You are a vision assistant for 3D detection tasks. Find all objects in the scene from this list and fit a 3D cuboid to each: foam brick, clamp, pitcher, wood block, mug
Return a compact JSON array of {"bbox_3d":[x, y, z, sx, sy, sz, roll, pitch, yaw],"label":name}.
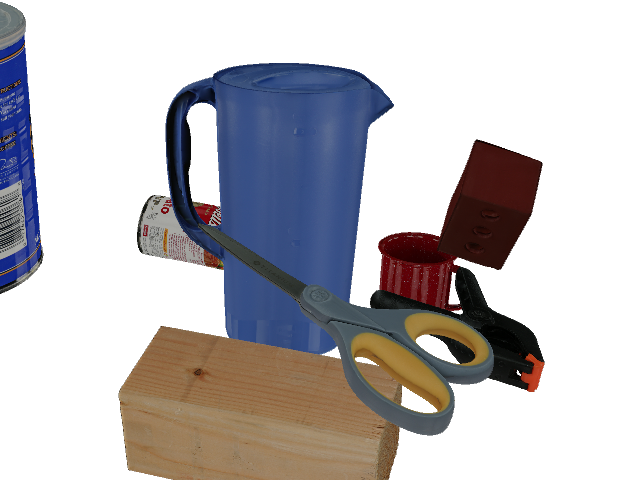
[{"bbox_3d":[0.123,-0.025,0.782,0.053,0.051,0.078,18,-33,3],"label":"foam brick"},{"bbox_3d":[0.142,0.076,0.968,0.120,0.039,0.172,-26,45,-36],"label":"clamp"},{"bbox_3d":[-0.037,-0.027,0.914,0.149,0.243,0.144,20,25,40],"label":"pitcher"},{"bbox_3d":[-0.045,0.144,0.854,0.206,0.090,0.090,9,35,13],"label":"wood block"},{"bbox_3d":[0.122,0.048,1.235,0.117,0.081,0.093,12,25,20],"label":"mug"}]

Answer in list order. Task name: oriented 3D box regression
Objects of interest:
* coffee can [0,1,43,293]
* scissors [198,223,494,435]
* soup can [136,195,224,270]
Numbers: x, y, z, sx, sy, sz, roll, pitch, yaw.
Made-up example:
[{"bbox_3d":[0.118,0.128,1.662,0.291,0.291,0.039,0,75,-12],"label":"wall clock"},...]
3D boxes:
[{"bbox_3d":[-0.206,-0.050,0.574,0.103,0.140,0.103,2,27,-1],"label":"coffee can"},{"bbox_3d":[0.019,0.036,0.612,0.096,0.016,0.202,-15,42,-32],"label":"scissors"},{"bbox_3d":[-0.138,-0.008,1.151,0.102,0.068,0.068,11,2,11],"label":"soup can"}]
